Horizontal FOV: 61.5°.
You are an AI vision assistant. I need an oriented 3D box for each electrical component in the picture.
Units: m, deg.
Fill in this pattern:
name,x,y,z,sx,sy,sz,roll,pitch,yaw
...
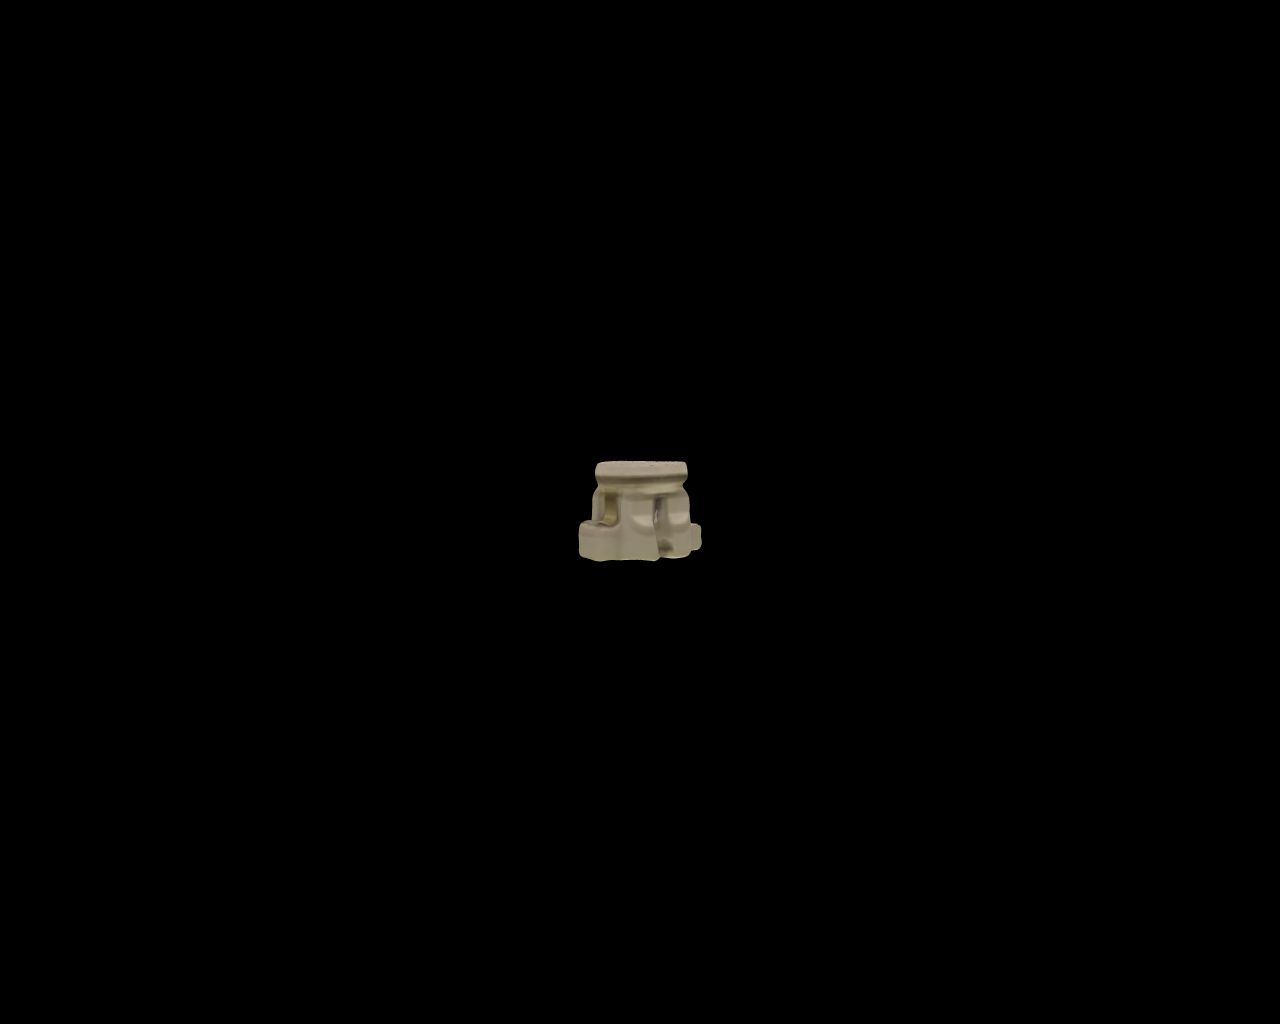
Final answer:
name,x,y,z,sx,sy,sz,roll,pitch,yaw
electrical component,0.001,-0.003,0.650,0.078,0.057,0.058,-4,6,-33
